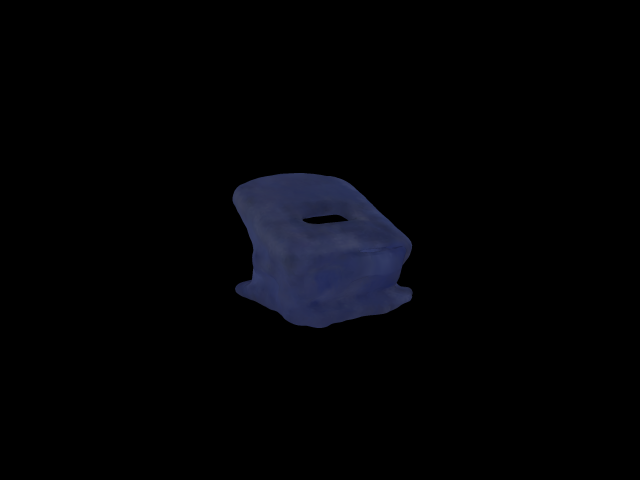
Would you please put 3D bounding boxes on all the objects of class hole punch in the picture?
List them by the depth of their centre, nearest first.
[{"bbox_3d":[0.004,0.001,0.400,0.109,0.091,0.100,-8,14,-35],"label":"hole punch"}]
